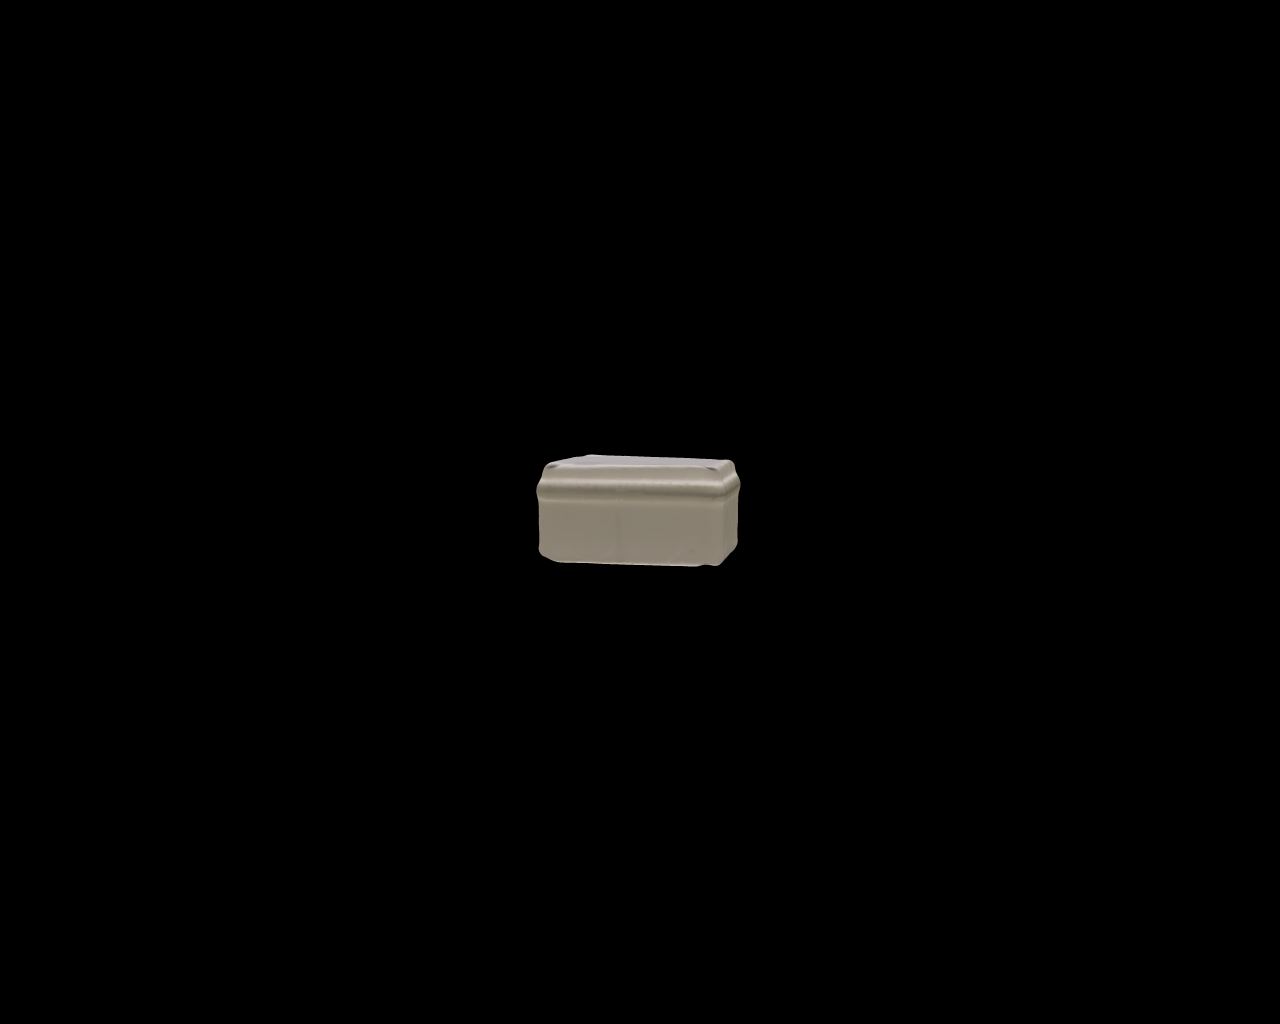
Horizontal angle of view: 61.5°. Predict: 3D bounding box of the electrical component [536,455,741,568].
[{"bbox_3d":[0.001,-0.003,0.650,0.113,0.057,0.078,2,8,14],"label":"electrical component"}]
